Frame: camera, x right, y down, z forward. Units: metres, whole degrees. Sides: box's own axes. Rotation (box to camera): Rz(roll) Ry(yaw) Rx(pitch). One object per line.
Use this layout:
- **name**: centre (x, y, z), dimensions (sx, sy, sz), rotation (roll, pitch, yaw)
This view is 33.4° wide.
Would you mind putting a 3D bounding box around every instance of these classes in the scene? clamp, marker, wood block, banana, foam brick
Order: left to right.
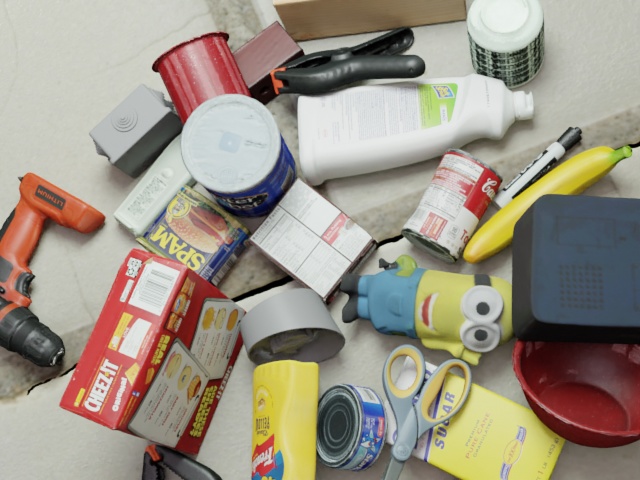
- **clamp**: centre (-0.131, 0.309, 1.096), dimensions (0.164, 0.036, 0.210), rotation (-38, 72, -2)
- **foam brick**: centre (-0.059, -0.201, 1.220), dimensions (0.078, 0.053, 0.051), rotation (-37, 70, -1)
- **clamp**: centre (0.033, -0.197, 1.179), dimensions (0.171, 0.120, 0.039), rotation (-6, 113, 11)
- **wood block**: centre (0.057, -0.295, 1.202), dimensions (0.206, 0.090, 0.090), rotation (-5, 72, 12)
- **marker**: centre (0.233, -0.077, 1.136), dimensions (0.121, 0.020, 0.020), rotation (-42, 70, -2)
- **banana**: centre (0.229, -0.042, 1.102), dimensions (0.198, 0.069, 0.037), rotation (-37, 83, 11)

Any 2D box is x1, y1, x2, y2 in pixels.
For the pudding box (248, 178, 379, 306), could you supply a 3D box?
- **pudding box**: centre (-0.007, 0.001, 1.152), dimensions (0.113, 0.039, 0.090), rotation (38, 87, 15)

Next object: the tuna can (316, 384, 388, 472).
- **tuna can**: centre (0.028, 0.188, 1.072), dimensions (0.086, 0.033, 0.086), rotation (-26, 57, 49)

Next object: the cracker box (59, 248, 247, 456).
- **cracker box**: centre (-0.155, 0.117, 1.064), dimensions (0.072, 0.213, 0.164), rotation (19, 79, 19)

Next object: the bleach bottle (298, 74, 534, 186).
- **bleach bottle**: centre (0.104, -0.124, 1.156), dimensions (0.251, 0.068, 0.102), rotation (-6, 68, 9)

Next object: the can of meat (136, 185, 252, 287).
- **can of meat**: centre (-0.136, -0.001, 1.178), dimensions (0.102, 0.057, 0.084), rotation (35, 81, 19)

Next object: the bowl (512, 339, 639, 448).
- **bowl**: centre (0.259, 0.147, 1.021), dimensions (0.162, 0.055, 0.162), rotation (4, 35, -3)

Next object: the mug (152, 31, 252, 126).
- **mug**: centre (-0.131, -0.167, 1.177), dimensions (0.093, 0.117, 0.081), rotation (-22, 85, -35)

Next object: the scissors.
- **scissors**: centre (0.068, 0.186, 1.031), dimensions (0.096, 0.016, 0.201), rotation (40, 75, 7)

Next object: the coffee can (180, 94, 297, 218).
- **coffee can**: centre (-0.084, -0.086, 1.138), dimensions (0.103, 0.140, 0.103), rotation (-1, 80, 6)

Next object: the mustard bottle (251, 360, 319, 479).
- **mustard bottle**: centre (-0.037, 0.221, 1.072), dimensions (0.058, 0.096, 0.191), rotation (9, 73, -27)

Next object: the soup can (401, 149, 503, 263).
- **soup can**: centre (0.138, -0.036, 1.120), dimensions (0.068, 0.068, 0.102), rotation (28, 82, 19)

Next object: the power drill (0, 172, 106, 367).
- **power drill**: centre (-0.325, 0.031, 1.210), dimensions (0.185, 0.057, 0.187), rotation (29, 82, 19)

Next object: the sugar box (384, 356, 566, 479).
- **sugar box**: centre (0.149, 0.192, 1.062), dimensions (0.176, 0.048, 0.093), rotation (23, 80, 17)
